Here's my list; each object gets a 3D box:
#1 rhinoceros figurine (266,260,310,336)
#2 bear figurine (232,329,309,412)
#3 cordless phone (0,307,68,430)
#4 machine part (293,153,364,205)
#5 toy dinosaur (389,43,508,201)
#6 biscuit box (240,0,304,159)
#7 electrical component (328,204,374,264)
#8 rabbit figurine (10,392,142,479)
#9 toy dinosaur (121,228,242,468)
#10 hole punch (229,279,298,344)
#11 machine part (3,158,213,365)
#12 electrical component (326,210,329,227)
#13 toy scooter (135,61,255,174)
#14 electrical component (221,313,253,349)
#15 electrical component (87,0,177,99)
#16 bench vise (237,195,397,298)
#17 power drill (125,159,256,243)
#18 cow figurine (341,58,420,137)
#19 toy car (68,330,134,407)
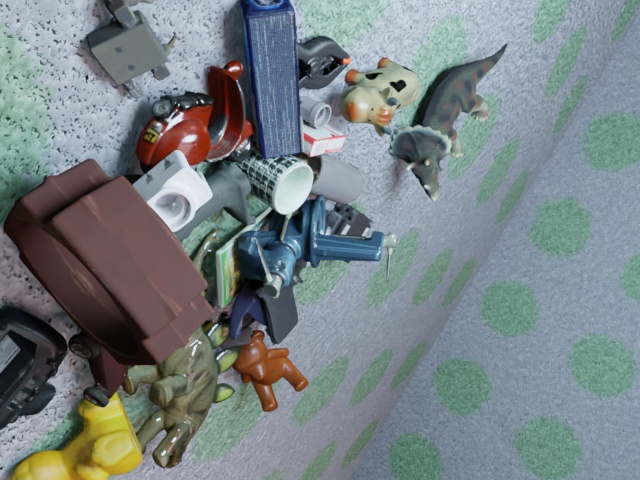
[{"bbox_3d":[-0.075,0.095,1.029,0.112,0.073,0.190,-35,152,-53],"label":"rhinoceros figurine"},{"bbox_3d":[-0.116,0.265,1.104,0.120,0.132,0.195,-34,157,-4],"label":"bear figurine"},{"bbox_3d":[-0.362,0.168,0.661,0.146,0.089,0.184,-52,164,-9],"label":"cordless phone"},{"bbox_3d":[0.011,-0.112,0.951,0.243,0.079,0.079,12,109,-61],"label":"machine part"},{"bbox_3d":[0.282,-0.291,1.177,0.404,0.131,0.192,-65,153,3],"label":"toy dinosaur"},{"bbox_3d":[-0.061,-0.208,0.703,0.063,0.059,0.202,-11,133,-11],"label":"biscuit box"},{"bbox_3d":[0.047,-0.018,1.139,0.115,0.058,0.134,-59,153,1],"label":"electrical component"},{"bbox_3d":[-0.364,0.324,0.804,0.173,0.122,0.162,-23,150,-27],"label":"rabbit figurine"},{"bbox_3d":[-0.224,0.209,0.897,0.198,0.105,0.470,-33,141,-52],"label":"toy dinosaur"},{"bbox_3d":[-0.100,0.106,0.913,0.142,0.092,0.115,-32,118,-65],"label":"hole punch"},{"bbox_3d":[-0.217,0.029,0.553,0.087,0.201,0.201,-43,-165,-35],"label":"machine part"},{"bbox_3d":[-0.021,-0.037,1.016,0.075,0.048,0.119,-38,150,-34],"label":"electrical component"},{"bbox_3d":[-0.143,-0.149,0.657,0.184,0.075,0.135,-29,144,-48],"label":"toy scooter"},{"bbox_3d":[-0.159,0.177,1.009,0.063,0.021,0.093,-9,111,-17],"label":"electrical component"},{"bbox_3d":[-0.192,-0.202,0.554,0.078,0.045,0.102,-28,150,6],"label":"electrical component"},{"bbox_3d":[-0.002,0.007,0.848,0.224,0.241,0.128,-72,165,-60],"label":"bench vise"},{"bbox_3d":[-0.191,-0.009,0.740,0.207,0.086,0.231,-31,142,-28],"label":"power drill"},{"bbox_3d":[0.103,-0.240,0.909,0.195,0.127,0.085,-34,143,-42],"label":"cow figurine"},{"bbox_3d":[-0.296,0.153,0.737,0.202,0.053,0.089,107,5,-47],"label":"toy car"}]
